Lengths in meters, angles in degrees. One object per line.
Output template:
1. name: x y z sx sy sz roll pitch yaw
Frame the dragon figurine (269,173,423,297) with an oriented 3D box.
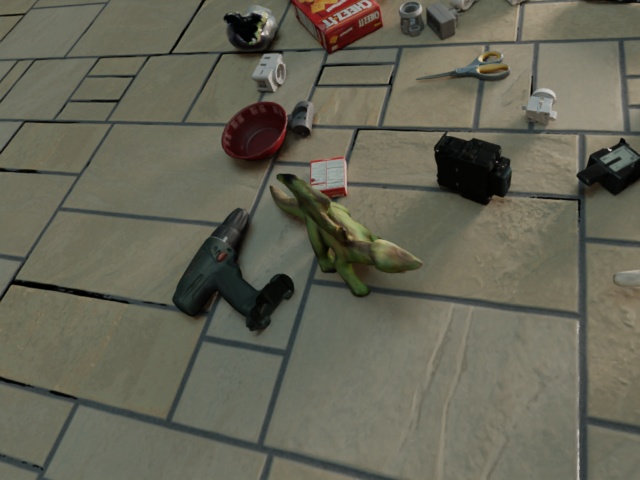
1. dragon figurine: 0.003 -0.044 0.879 0.415 0.238 0.123 35 77 31

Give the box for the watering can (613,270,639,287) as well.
1. watering can: 0.619 0.011 0.735 0.348 0.102 0.229 9 58 22

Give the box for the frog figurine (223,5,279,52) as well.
1. frog figurine: -0.181 -0.578 1.411 0.137 0.121 0.162 -19 17 13
